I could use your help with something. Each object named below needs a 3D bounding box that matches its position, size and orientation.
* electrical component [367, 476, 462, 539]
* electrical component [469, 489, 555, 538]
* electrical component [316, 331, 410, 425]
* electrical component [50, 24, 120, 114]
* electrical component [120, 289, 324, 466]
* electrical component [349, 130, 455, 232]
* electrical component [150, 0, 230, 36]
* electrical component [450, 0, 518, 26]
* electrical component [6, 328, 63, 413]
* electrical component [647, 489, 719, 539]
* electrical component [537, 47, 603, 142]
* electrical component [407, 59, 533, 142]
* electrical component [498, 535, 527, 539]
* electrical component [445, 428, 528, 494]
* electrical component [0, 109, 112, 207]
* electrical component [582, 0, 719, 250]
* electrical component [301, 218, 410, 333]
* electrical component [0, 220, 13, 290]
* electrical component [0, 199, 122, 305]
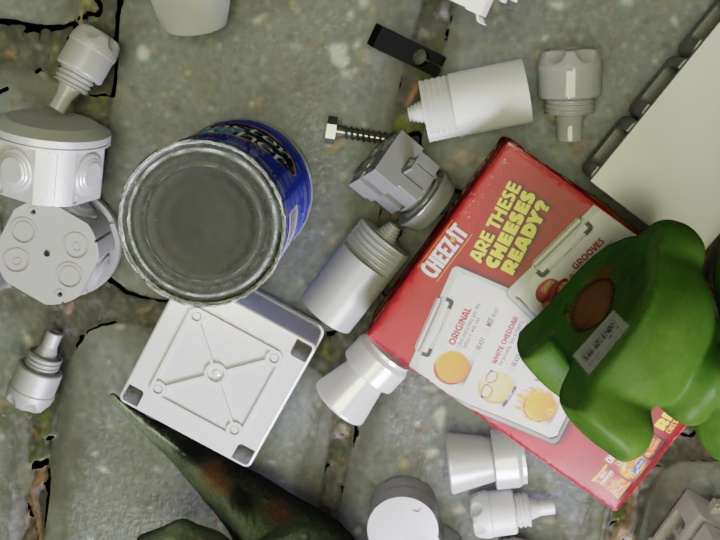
[{"bbox_3d":[0.053,0.225,0.788,0.052,0.073,0.138,-29,99,10],"label":"electrical component"},{"bbox_3d":[0.113,0.178,0.794,0.061,0.035,0.035,-8,102,3],"label":"electrical component"},{"bbox_3d":[0.002,0.077,0.773,0.045,0.045,0.055,41,102,-5],"label":"electrical component"},{"bbox_3d":[-0.193,-0.136,0.738,0.035,0.035,0.061,30,87,-3],"label":"electrical component"},{"bbox_3d":[-0.098,0.066,0.772,0.109,0.056,0.108,29,103,-3],"label":"electrical component"},{"bbox_3d":[0.031,-0.059,0.736,0.055,0.066,0.048,39,68,-13],"label":"electrical component"},{"bbox_3d":[-0.129,-0.202,0.716,0.079,0.043,0.077,15,127,27],"label":"electrical component"},{"bbox_3d":[0.070,-0.192,0.668,0.079,0.121,0.063,24,106,-1],"label":"electrical component"},{"bbox_3d":[-0.236,0.073,0.795,0.035,0.035,0.061,24,101,-2],"label":"electrical component"},{"bbox_3d":[0.308,0.236,0.757,0.186,0.105,0.060,30,103,-3],"label":"electrical component"},{"bbox_3d":[0.140,-0.117,0.720,0.043,0.043,0.062,-2,104,4],"label":"electrical component"},{"bbox_3d":[0.072,-0.113,0.726,0.081,0.043,0.043,-11,102,7],"label":"electrical component"},{"bbox_3d":[0.127,0.224,0.798,0.055,0.045,0.045,15,103,1],"label":"electrical component"},{"bbox_3d":[0.092,0.138,0.781,0.055,0.045,0.045,-7,102,5],"label":"electrical component"},{"bbox_3d":[-0.213,-0.078,0.736,0.080,0.080,0.051,11,109,2],"label":"electrical component"},{"bbox_3d":[0.230,-0.095,0.709,0.089,0.061,0.150,37,103,-5],"label":"electrical component"},{"bbox_3d":[0.000,0.000,0.757,0.043,0.043,0.081,37,103,-5],"label":"electrical component"},{"bbox_3d":[-0.323,-0.066,0.756,0.105,0.060,0.186,-6,102,5],"label":"electrical component"},{"bbox_3d":[-0.214,-0.017,0.764,0.080,0.051,0.080,1,103,4],"label":"electrical component"}]
